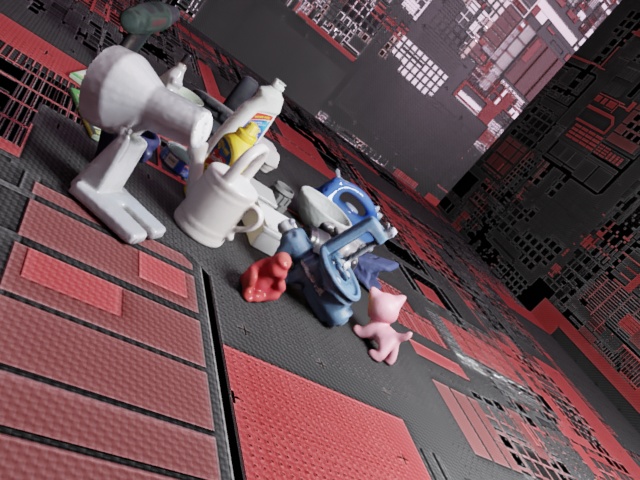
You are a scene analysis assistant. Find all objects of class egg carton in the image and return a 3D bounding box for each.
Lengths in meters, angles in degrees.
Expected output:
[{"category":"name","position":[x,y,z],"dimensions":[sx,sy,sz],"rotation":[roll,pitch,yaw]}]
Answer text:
[{"category":"egg carton","position":[-0.183,-0.256,1.601],"dimensions":[0.151,0.069,0.107],"rotation":[31,18,-30]}]

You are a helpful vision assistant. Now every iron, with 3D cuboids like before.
[{"category":"iron","position":[0.093,-0.086,1.649],"dimensions":[0.259,0.141,0.118],"rotation":[35,16,-19]}]

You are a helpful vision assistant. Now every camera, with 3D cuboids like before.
[{"category":"camera","position":[0.012,0.005,1.288],"dimensions":[0.137,0.100,0.143],"rotation":[30,19,-34]}]

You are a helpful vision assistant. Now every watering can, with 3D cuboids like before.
[{"category":"watering can","position":[-0.162,-0.094,0.979],"dimensions":[0.173,0.194,0.101],"rotation":[36,16,-15]}]

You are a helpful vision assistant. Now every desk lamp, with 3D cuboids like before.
[{"category":"desk lamp","position":[-0.265,-0.139,0.827],"dimensions":[0.203,0.213,0.118],"rotation":[41,15,3]}]

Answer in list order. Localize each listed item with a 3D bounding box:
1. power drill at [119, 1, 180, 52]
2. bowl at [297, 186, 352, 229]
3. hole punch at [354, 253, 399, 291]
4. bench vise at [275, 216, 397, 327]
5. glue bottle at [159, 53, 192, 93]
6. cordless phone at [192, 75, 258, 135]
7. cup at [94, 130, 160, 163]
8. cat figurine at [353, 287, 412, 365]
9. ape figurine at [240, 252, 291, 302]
[{"category":"power drill","position":[-0.436,-0.486,1.382],"dimensions":[0.076,0.208,0.229],"rotation":[38,16,-7]},{"category":"bowl","position":[-0.001,-0.061,1.484],"dimensions":[0.168,0.074,0.167],"rotation":[37,16,-12]},{"category":"hole punch","position":[0.130,0.065,1.415],"dimensions":[0.101,0.091,0.109],"rotation":[44,16,12]},{"category":"bench vise","position":[0.019,0.024,1.032],"dimensions":[0.208,0.219,0.121],"rotation":[38,16,-10]},{"category":"glue bottle","position":[-0.342,-0.349,1.294],"dimensions":[0.037,0.173,0.078],"rotation":[20,25,-51]},{"category":"cordless phone","position":[-0.266,-0.385,1.547],"dimensions":[0.148,0.185,0.094],"rotation":[31,18,-30]},{"category":"cup","position":[-0.318,-0.144,0.935],"dimensions":[0.092,0.095,0.117],"rotation":[19,26,-53]},{"category":"cat figurine","position":[0.128,0.157,1.111],"dimensions":[0.067,0.117,0.127],"rotation":[22,24,-49]},{"category":"ape figurine","position":[-0.083,0.057,0.940],"dimensions":[0.078,0.092,0.076],"rotation":[35,16,-19]}]
